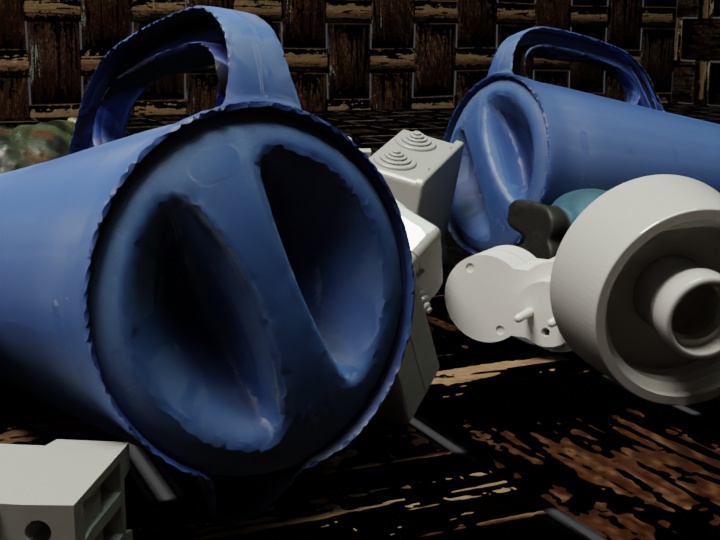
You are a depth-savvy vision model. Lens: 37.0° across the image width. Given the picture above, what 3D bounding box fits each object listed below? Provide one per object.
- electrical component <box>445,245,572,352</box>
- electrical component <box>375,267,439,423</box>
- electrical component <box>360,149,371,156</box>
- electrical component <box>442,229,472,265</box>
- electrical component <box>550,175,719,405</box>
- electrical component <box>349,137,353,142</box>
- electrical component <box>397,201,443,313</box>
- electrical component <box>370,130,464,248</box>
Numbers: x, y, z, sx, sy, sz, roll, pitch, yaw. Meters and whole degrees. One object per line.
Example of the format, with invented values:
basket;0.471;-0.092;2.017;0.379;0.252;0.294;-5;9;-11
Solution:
electrical component;0.110;0.021;0.600;0.138;0.052;0.074;7;13;29
electrical component;-0.005;0.043;0.482;0.047;0.065;0.076;7;42;28
electrical component;-0.052;-0.068;0.974;0.121;0.078;0.063;-1;41;-9
electrical component;0.041;-0.029;0.852;0.079;0.044;0.077;-11;17;-41
electrical component;0.153;0.013;0.518;0.108;0.108;0.060;-2;18;-10
electrical component;-0.063;-0.044;0.775;0.109;0.056;0.108;4;50;16
electrical component;0.008;-0.008;0.614;0.096;0.061;0.061;33;67;23
electrical component;0.031;-0.044;0.763;0.048;0.099;0.099;19;31;16
